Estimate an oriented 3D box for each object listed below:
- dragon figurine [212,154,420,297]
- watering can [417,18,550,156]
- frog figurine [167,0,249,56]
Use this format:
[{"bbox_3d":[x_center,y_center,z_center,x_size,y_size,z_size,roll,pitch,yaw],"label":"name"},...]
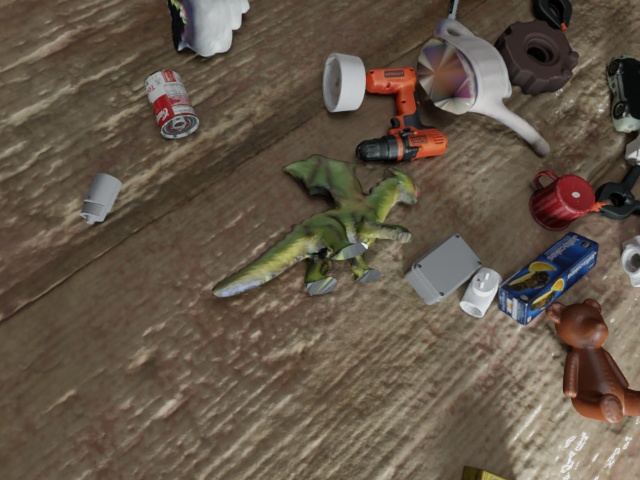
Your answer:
[{"bbox_3d":[0.003,-0.045,0.891,0.411,0.119,0.248,-9,55,-16],"label":"dragon figurine"},{"bbox_3d":[0.320,-0.298,1.018,0.227,0.102,0.350,-23,78,-40],"label":"watering can"},{"bbox_3d":[-0.197,-0.425,0.975,0.161,0.123,0.136,-21,108,-27],"label":"frog figurine"}]
